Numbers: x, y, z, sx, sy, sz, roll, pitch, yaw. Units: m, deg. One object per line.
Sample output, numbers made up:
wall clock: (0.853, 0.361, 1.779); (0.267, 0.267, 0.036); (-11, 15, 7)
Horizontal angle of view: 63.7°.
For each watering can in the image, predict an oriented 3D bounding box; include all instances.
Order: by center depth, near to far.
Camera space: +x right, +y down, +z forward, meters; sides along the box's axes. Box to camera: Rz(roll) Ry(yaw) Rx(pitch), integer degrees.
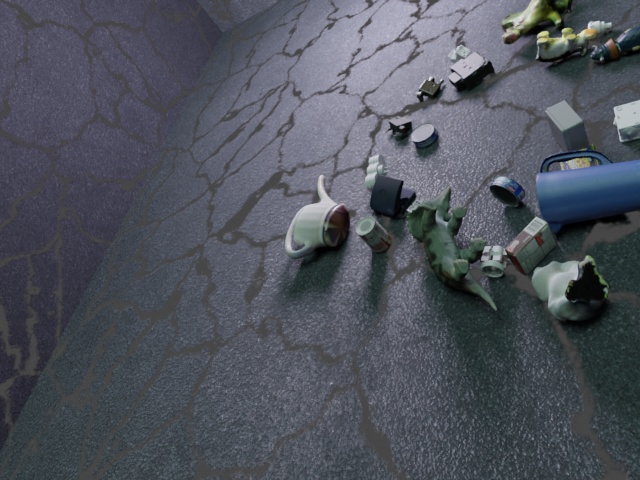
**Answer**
watering can: (0.005, -0.086, 1.710); (0.224, 0.102, 0.354); (1, 56, 41)

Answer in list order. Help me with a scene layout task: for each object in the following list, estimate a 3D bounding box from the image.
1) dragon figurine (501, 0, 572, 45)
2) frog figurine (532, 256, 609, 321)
dragon figurine: (0.729, -0.799, 1.761); (0.242, 0.120, 0.418); (-6, 42, 48)
frog figurine: (0.525, 0.108, 1.104); (0.157, 0.122, 0.139); (136, 156, -71)
